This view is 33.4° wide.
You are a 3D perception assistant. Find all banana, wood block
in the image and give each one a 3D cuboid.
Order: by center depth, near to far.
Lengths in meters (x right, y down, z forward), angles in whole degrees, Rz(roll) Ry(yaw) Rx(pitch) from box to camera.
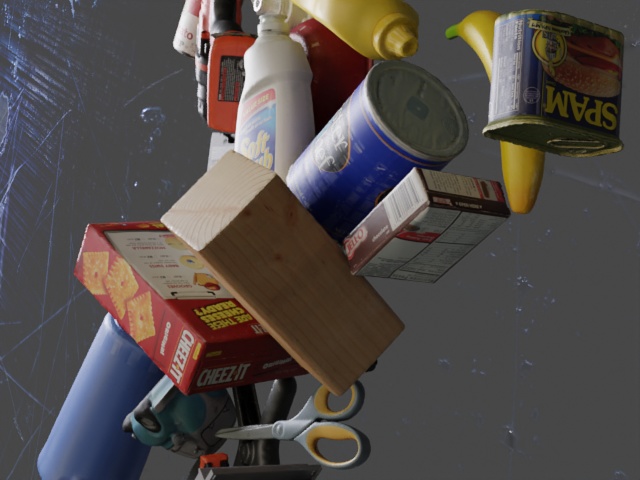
[{"bbox_3d":[0.149,-0.117,0.851,0.070,0.037,0.198,109,153,-55],"label":"banana"},{"bbox_3d":[-0.029,0.031,0.927,0.090,0.206,0.091,-46,34,-8],"label":"wood block"}]

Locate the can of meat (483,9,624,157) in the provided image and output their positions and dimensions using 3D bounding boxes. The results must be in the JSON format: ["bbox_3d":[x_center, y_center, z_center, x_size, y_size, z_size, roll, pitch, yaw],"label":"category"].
[{"bbox_3d":[0.168,-0.110,0.755,0.058,0.101,0.084,-8,75,59],"label":"can of meat"}]

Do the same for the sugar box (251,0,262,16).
[{"bbox_3d":[-0.060,-0.341,1.213,0.093,0.048,0.176,-56,40,37],"label":"sugar box"}]

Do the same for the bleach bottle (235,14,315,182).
[{"bbox_3d":[-0.047,-0.090,1.037,0.103,0.067,0.251,-3,88,51],"label":"bleach bottle"}]

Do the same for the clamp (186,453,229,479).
[{"bbox_3d":[-0.121,0.329,1.163,0.165,0.036,0.210,49,135,47],"label":"clamp"}]

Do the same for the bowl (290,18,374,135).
[{"bbox_3d":[-0.013,-0.162,1.094,0.162,0.055,0.162,-18,68,55],"label":"bowl"}]

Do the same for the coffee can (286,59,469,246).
[{"bbox_3d":[0.048,-0.074,0.934,0.141,0.102,0.103,-46,47,44],"label":"coffee can"}]

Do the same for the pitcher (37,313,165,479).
[{"bbox_3d":[-0.256,0.203,1.352,0.149,0.144,0.243,43,116,38],"label":"pitcher"}]

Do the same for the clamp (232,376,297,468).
[{"bbox_3d":[-0.060,0.215,1.106,0.120,0.039,0.171,151,120,-62],"label":"clamp"}]

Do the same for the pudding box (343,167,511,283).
[{"bbox_3d":[0.086,-0.009,0.874,0.114,0.089,0.039,-45,50,44],"label":"pudding box"}]

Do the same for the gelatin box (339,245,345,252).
[{"bbox_3d":[-0.007,0.001,1.075,0.089,0.030,0.073,-63,38,28],"label":"gelatin box"}]

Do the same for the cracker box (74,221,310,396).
[{"bbox_3d":[-0.121,0.060,1.073,0.214,0.163,0.072,40,120,36],"label":"cracker box"}]

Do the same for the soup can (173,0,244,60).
[{"bbox_3d":[-0.132,-0.273,1.294,0.069,0.068,0.102,51,126,49],"label":"soup can"}]

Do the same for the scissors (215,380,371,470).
[{"bbox_3d":[-0.026,0.169,1.043,0.202,0.016,0.096,9,83,44],"label":"scissors"}]

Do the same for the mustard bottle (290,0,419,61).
[{"bbox_3d":[0.037,-0.212,0.986,0.192,0.096,0.058,49,123,50],"label":"mustard bottle"}]

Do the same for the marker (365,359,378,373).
[{"bbox_3d":[0.022,0.087,1.021,0.121,0.020,0.020,50,125,50],"label":"marker"}]

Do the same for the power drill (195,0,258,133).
[{"bbox_3d":[-0.108,-0.190,1.196,0.188,0.057,0.184,-114,25,-59],"label":"power drill"}]
